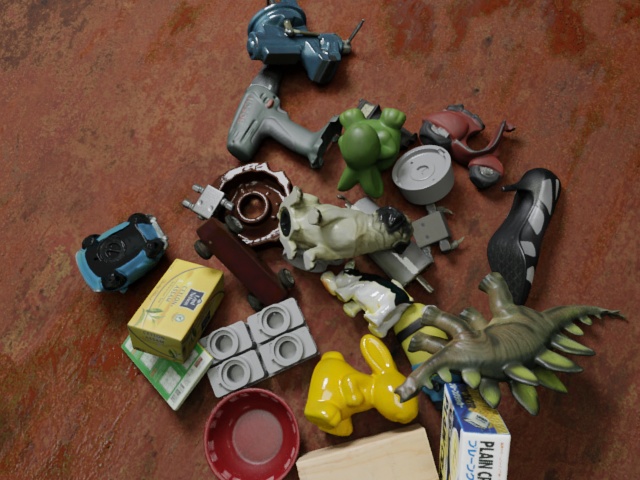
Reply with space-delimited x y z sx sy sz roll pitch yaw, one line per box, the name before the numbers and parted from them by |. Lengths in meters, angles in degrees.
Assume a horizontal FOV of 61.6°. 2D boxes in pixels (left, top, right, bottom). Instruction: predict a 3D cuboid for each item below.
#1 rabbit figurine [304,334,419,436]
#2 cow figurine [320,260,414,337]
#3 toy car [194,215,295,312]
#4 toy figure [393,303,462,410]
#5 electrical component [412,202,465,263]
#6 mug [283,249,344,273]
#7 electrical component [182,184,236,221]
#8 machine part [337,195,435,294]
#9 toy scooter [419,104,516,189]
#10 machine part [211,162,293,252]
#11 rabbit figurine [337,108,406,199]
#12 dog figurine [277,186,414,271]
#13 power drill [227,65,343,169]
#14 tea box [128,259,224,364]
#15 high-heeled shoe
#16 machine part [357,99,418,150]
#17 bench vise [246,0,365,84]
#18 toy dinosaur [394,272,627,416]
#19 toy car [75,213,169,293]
rabbit figurine | 0.079 0.246 0.880 0.173 0.121 0.162 1 51 25
cow figurine | 0.077 0.086 0.929 0.098 0.068 0.168 -41 48 -14
toy car | -0.132 0.040 0.946 0.089 0.053 0.202 -38 108 14
toy figure | 0.184 0.193 0.904 0.089 0.082 0.180 -15 77 -1
electrical component | 0.212 -0.016 0.978 0.078 0.045 0.102 -32 70 26
mug | -0.002 -0.003 0.973 0.110 0.080 0.107 11 68 16
electrical component | -0.203 -0.065 0.983 0.094 0.021 0.063 27 81 14
machine part | 0.117 0.005 0.962 0.079 0.079 0.243 -42 74 -6
toy scooter | 0.285 -0.193 1.002 0.184 0.075 0.135 41 82 11
machine part | -0.124 -0.059 1.010 0.179 0.056 0.179 -2 76 7
rabbit figurine | 0.072 -0.158 0.946 0.121 0.170 0.159 13 104 15
dog figurine | 0.040 -0.025 0.903 0.190 0.121 0.173 -5 33 -29
power drill | -0.062 -0.238 1.041 0.207 0.086 0.232 26 70 7
tea box | -0.241 0.118 0.924 0.098 0.068 0.170 13 40 8
high-heeled shoe | 0.380 -0.004 0.962 0.145 0.086 0.248 -5 93 -29
machine part | 0.121 -0.218 1.043 0.139 0.039 0.084 29 71 14
bench vise | -0.052 -0.427 1.063 0.224 0.128 0.240 -14 69 -16
toy dinosaur | 0.302 0.154 0.828 0.471 0.105 0.199 -19 49 -32
toy car | -0.350 0.027 0.982 0.162 0.103 0.109 -35 74 -8
